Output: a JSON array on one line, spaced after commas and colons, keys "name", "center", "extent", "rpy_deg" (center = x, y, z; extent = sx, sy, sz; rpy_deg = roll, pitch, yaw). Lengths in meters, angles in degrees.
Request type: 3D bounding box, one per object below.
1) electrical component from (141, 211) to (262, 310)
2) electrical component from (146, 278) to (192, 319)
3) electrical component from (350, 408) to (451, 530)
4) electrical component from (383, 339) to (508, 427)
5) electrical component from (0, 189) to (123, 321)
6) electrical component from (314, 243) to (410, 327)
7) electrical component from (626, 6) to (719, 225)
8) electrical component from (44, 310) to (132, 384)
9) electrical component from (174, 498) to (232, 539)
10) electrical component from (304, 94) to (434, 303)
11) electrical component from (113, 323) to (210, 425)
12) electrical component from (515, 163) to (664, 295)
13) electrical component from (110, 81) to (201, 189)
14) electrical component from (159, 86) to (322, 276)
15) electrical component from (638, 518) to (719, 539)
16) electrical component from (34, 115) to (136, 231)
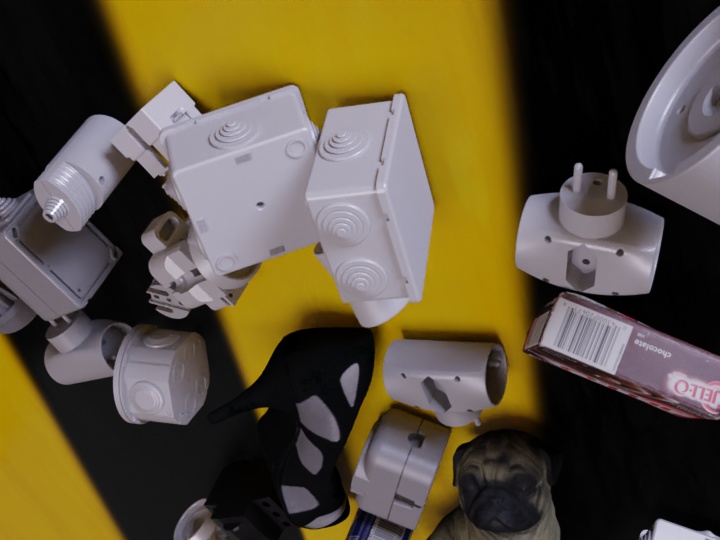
[{"name": "electrical component", "center": [-0.104, -0.011, 0.743], "extent": [0.057, 0.058, 0.078], "rpy_deg": [-20, 122, 44]}, {"name": "electrical component", "center": [-0.130, 0.007, 0.784], "extent": [0.040, 0.046, 0.040], "rpy_deg": [15, 139, 14]}, {"name": "electrical component", "center": [0.030, 0.156, 0.851], "extent": [0.059, 0.053, 0.095], "rpy_deg": [20, 140, 8]}, {"name": "electrical component", "center": [0.065, 0.084, 0.762], "extent": [0.077, 0.043, 0.079], "rpy_deg": [0, 134, 28]}, {"name": "electrical component", "center": [-0.241, -0.017, 0.806], "extent": [0.061, 0.061, 0.096], "rpy_deg": [-19, 123, 41]}, {"name": "electrical component", "center": [0.000, 0.000, 0.711], "extent": [0.044, 0.044, 0.065], "rpy_deg": [-19, 118, 41]}, {"name": "electrical component", "center": [0.181, -0.070, 0.490], "extent": [0.060, 0.108, 0.108], "rpy_deg": [31, 140, -14]}, {"name": "electrical component", "center": [-0.235, 0.058, 0.897], "extent": [0.077, 0.043, 0.079], "rpy_deg": [-13, 126, 38]}, {"name": "electrical component", "center": [-0.145, 0.261, 1.057], "extent": [0.078, 0.058, 0.057], "rpy_deg": [-23, 123, 43]}, {"name": "electrical component", "center": [0.007, -0.039, 0.621], "extent": [0.048, 0.099, 0.099], "rpy_deg": [-5, 132, 16]}, {"name": "electrical component", "center": [-0.158, 0.084, 0.857], "extent": [0.051, 0.080, 0.080], "rpy_deg": [4, 135, 17]}, {"name": "electrical component", "center": [0.131, -0.028, 0.607], "extent": [0.077, 0.043, 0.079], "rpy_deg": [12, 138, 18]}, {"name": "electrical component", "center": [-0.120, -0.081, 0.686], "extent": [0.055, 0.048, 0.066], "rpy_deg": [47, 137, -12]}, {"name": "electrical component", "center": [-0.064, -0.052, 0.652], "extent": [0.100, 0.048, 0.099], "rpy_deg": [-19, 131, -2]}, {"name": "electrical component", "center": [0.245, 0.240, 0.791], "extent": [0.100, 0.099, 0.048], "rpy_deg": [18, 152, 11]}, {"name": "electrical component", "center": [-0.185, -0.061, 0.713], "extent": [0.043, 0.081, 0.043], "rpy_deg": [15, 139, 14]}]
